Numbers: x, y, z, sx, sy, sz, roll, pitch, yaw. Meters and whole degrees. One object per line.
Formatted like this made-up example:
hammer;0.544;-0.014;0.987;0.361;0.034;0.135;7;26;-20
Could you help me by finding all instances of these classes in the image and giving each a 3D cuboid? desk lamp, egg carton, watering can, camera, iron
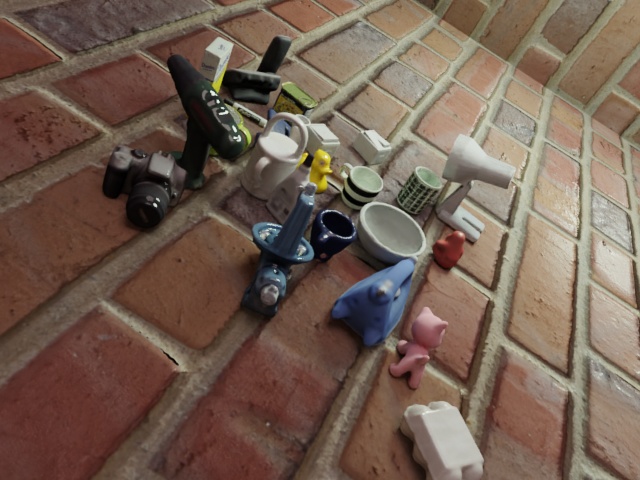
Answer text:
desk lamp;0.389;-0.140;1.483;0.203;0.213;0.118;37;38;6
egg carton;0.200;0.340;0.943;0.107;0.069;0.150;2;47;-33
watering can;-0.089;-0.190;1.220;0.101;0.194;0.173;21;39;-13
camera;-0.319;-0.098;1.036;0.143;0.100;0.136;19;40;-17
iron;0.134;0.090;1.112;0.118;0.141;0.259;40;38;10

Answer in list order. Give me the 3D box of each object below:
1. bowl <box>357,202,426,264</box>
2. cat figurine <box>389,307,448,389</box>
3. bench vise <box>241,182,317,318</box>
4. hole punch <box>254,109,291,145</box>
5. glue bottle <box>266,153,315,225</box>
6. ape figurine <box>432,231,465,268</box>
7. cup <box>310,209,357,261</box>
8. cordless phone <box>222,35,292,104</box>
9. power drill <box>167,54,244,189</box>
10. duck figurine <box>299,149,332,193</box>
bowl;0.147;-0.003;1.277;0.168;0.074;0.167;19;40;-16
cat figurine;0.192;0.191;1.061;0.067;0.117;0.128;30;38;-3
bench vise;-0.052;0.019;0.995;0.122;0.219;0.207;11;42;-25
hole punch;-0.095;-0.245;1.360;0.101;0.091;0.108;17;40;-19
glue bottle;-0.050;-0.109;1.175;0.037;0.173;0.078;-19;60;-45
ape figurine;0.313;0.016;1.358;0.078;0.092;0.076;26;38;-9
cup;0.011;0.004;1.158;0.091;0.095;0.118;38;38;7
cordless phone;-0.159;-0.451;1.464;0.148;0.185;0.094;-6;51;-39
power drill;-0.249;-0.216;1.124;0.229;0.208;0.076;46;40;17
duck figurine;-0.010;-0.175;1.347;0.078;0.086;0.104;-12;55;-42
